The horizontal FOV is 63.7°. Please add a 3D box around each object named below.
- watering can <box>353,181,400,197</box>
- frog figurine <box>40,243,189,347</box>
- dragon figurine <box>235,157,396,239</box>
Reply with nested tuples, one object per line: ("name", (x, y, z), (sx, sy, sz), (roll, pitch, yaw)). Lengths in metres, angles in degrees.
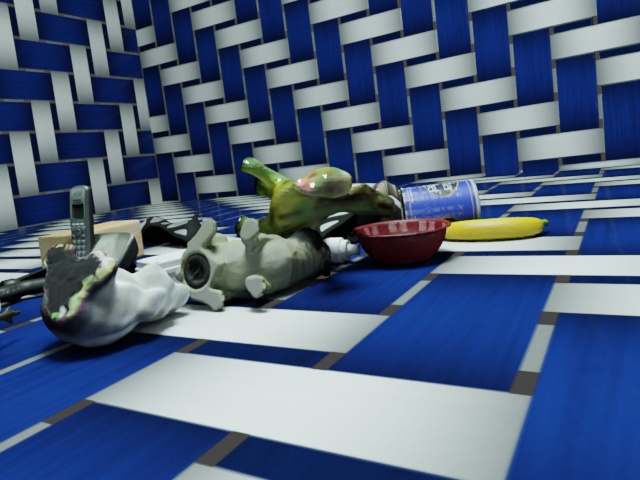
("watering can", (0.059, -0.084, 1.201), (0.224, 0.105, 0.346), (-3, -8, 30))
("frog figurine", (-0.243, 0.078, 0.623), (0.137, 0.125, 0.157), (-12, -31, 23))
("dragon figurine", (0.003, -0.043, 0.850), (0.243, 0.123, 0.407), (4, -9, 12))
